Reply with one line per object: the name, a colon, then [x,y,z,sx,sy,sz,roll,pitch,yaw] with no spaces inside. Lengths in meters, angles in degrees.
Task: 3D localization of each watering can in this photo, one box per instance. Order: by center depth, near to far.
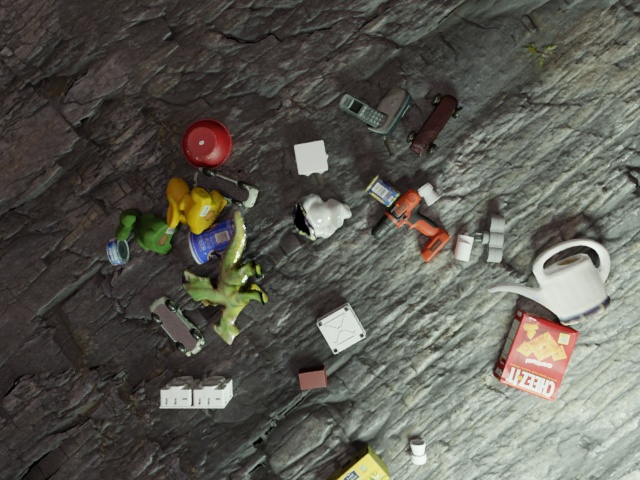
watering can: [0.666,0.138,1.452,0.347,0.104,0.224,-27,89,2]

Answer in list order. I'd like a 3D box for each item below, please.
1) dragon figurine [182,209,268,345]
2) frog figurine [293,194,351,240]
dragon figurine: [-0.284,0.116,1.481,0.242,0.124,0.404,-10,109,6]
frog figurine: [0.005,-0.076,1.516,0.161,0.120,0.138,-25,79,-32]
